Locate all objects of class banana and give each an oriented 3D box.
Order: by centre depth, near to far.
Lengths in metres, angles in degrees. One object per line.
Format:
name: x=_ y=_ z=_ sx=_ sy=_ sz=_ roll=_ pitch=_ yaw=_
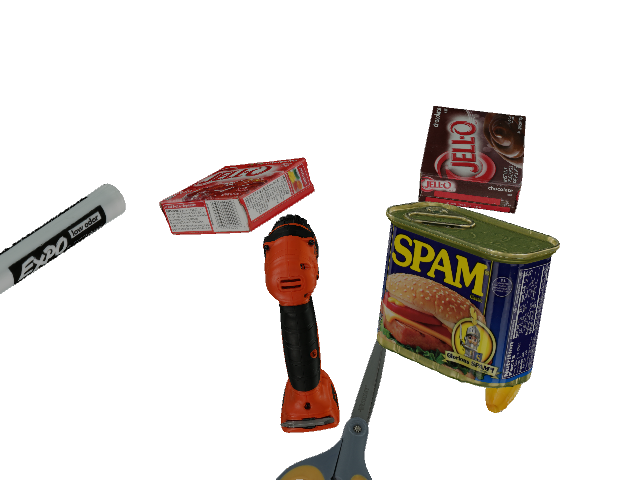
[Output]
banana: x=0.183 y=0.108 z=1.139 sx=0.069 sy=0.037 sz=0.198 roll=-24 pitch=35 yaw=4

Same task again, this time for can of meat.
can of meat: x=0.082 y=0.031 z=0.627 sx=0.057 sy=0.084 sz=0.102 roll=-11 pitch=24 yaw=-44

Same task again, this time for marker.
marker: x=-0.149 y=0.007 z=0.550 sx=0.020 sy=0.020 sz=0.120 roll=0 pitch=30 yaw=44

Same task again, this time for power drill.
power drill: x=-0.021 y=0.077 z=1.037 sx=0.057 sy=0.188 sz=0.184 roll=-7 pitch=16 yaw=3

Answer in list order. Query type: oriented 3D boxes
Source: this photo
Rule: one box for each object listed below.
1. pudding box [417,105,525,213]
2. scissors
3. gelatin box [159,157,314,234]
pudding box: x=0.141 y=-0.076 z=0.989 sx=0.090 sy=0.039 sz=0.113 roll=8 pitch=40 yaw=7
scissors: x=0.008 y=0.152 z=0.825 sx=0.096 sy=0.201 sz=0.016 roll=8 pitch=-39 yaw=-9
gelatin box: x=-0.061 y=-0.032 z=0.775 sx=0.089 sy=0.030 sz=0.073 roll=-1 pitch=24 yaw=44
